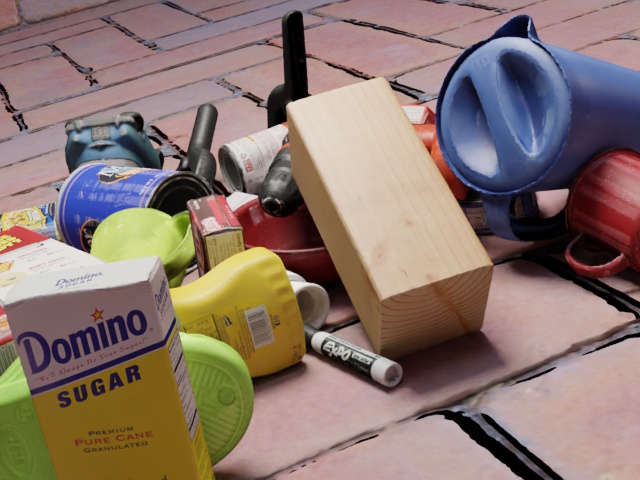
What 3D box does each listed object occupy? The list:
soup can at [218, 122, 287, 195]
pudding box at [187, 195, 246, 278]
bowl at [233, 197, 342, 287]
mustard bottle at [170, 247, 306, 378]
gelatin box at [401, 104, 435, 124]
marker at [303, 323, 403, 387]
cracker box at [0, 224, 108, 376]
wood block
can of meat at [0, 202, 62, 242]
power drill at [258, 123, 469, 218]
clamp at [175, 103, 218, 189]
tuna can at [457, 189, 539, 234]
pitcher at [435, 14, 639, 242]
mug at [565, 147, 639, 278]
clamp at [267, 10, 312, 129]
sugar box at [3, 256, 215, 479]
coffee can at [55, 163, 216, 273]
[{"bbox_3d":[-0.059,-0.094,1.234,0.102,0.068,0.069,-22,24,-20],"label":"soup can"},{"bbox_3d":[-0.082,0.028,0.898,0.039,0.113,0.090,-13,22,-9],"label":"pudding box"},{"bbox_3d":[-0.006,0.001,0.987,0.162,0.055,0.162,-6,23,2],"label":"bowl"},{"bbox_3d":[-0.109,0.081,0.810,0.191,0.096,0.058,-22,22,-20],"label":"mustard bottle"},{"bbox_3d":[0.101,-0.125,1.219,0.089,0.073,0.030,8,71,39],"label":"gelatin box"},{"bbox_3d":[0.018,0.087,0.828,0.020,0.020,0.121,-26,26,-30],"label":"marker"},{"bbox_3d":[-0.262,0.065,0.874,0.163,0.072,0.214,-27,28,-35],"label":"cracker box"},{"bbox_3d":[0.050,-0.021,0.849,0.090,0.091,0.206,-17,54,-11],"label":"wood block"},{"bbox_3d":[-0.320,0.000,1.167,0.084,0.057,0.102,-14,23,-8],"label":"can of meat"},{"bbox_3d":[0.049,-0.075,1.001,0.188,0.057,0.184,3,33,19],"label":"power drill"},{"bbox_3d":[-0.152,-0.072,1.237,0.039,0.120,0.171,19,34,-16],"label":"clamp"},{"bbox_3d":[0.164,-0.039,1.026,0.086,0.034,0.086,-14,21,5],"label":"tuna can"},{"bbox_3d":[0.224,-0.094,0.954,0.242,0.149,0.145,-2,52,-46],"label":"pitcher"},{"bbox_3d":[0.251,-0.012,0.860,0.117,0.093,0.082,-38,32,-8],"label":"mug"},{"bbox_3d":[-0.026,-0.167,1.277,0.036,0.164,0.210,-24,-5,-26],"label":"clamp"},{"bbox_3d":[-0.126,0.103,0.662,0.093,0.176,0.048,-9,22,7],"label":"sugar box"},{"bbox_3d":[-0.187,-0.024,1.091,0.141,0.103,0.102,8,30,40],"label":"coffee can"}]
